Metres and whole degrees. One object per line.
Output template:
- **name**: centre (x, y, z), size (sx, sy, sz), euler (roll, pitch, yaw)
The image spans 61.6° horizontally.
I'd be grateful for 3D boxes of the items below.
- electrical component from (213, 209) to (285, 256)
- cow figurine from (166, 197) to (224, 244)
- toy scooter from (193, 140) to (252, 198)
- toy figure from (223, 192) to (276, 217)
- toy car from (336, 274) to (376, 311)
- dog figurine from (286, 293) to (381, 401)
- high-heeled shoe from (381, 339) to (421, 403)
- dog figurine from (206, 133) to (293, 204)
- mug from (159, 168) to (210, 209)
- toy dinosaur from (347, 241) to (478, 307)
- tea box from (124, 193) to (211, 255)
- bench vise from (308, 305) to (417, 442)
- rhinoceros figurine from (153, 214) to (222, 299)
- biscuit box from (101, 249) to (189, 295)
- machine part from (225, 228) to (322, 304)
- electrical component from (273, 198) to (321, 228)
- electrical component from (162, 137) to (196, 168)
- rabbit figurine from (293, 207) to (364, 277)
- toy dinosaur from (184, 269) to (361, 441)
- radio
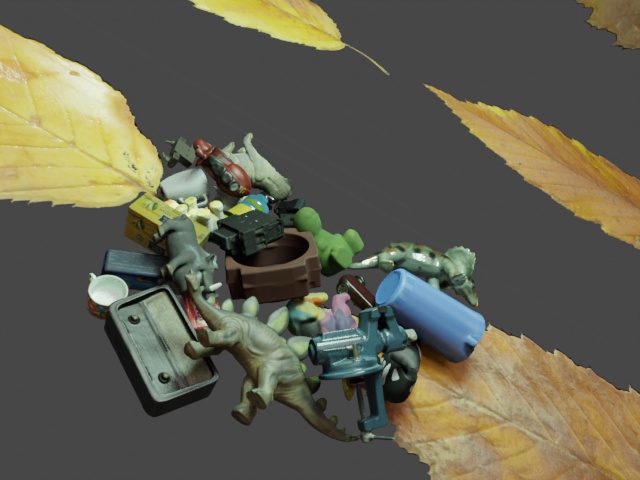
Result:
- **electrical component**: centre (-0.161, -0.016, 1.173), size (0.134, 0.058, 0.115), euler (-24, 28, -35)
- **cow figurine**: centre (-0.294, -0.044, 1.236), size (0.168, 0.098, 0.068), euler (10, 36, 29)
- **toy scooter**: centre (-0.243, -0.173, 1.284), size (0.184, 0.075, 0.135), euler (45, 4, 0)
- **toy figure**: centre (-0.186, -0.054, 1.313), size (0.089, 0.082, 0.180), euler (20, 46, 21)
- **toy car**: centre (0.120, 0.161, 1.284), size (0.202, 0.053, 0.089), euler (45, 24, 16)
- **dog figurine**: centre (0.027, 0.224, 1.136), size (0.191, 0.108, 0.219), euler (3, 51, -27)
- **high-heeled shoe**: centre (0.189, 0.258, 1.157), size (0.086, 0.145, 0.249), euler (35, 44, 5)
- **dog figurine**: centre (-0.182, -0.158, 1.408), size (0.172, 0.121, 0.190), euler (-38, 86, -21)
- **mug**: centre (-0.329, -0.114, 1.302), size (0.107, 0.080, 0.110), euler (-19, 64, -27)
- **toy dinosaur**: centre (0.251, 0.063, 1.412), size (0.405, 0.131, 0.192), euler (18, 26, -2)
- **tea box**: centre (-0.336, -0.016, 1.180), size (0.170, 0.098, 0.068), euler (29, 42, 2)
- **bench vise**: centre (0.090, 0.250, 1.013), size (0.223, 0.129, 0.240), euler (-3, 79, -33)
- **rhinoceros figurine**: centre (-0.265, 0.042, 1.083), size (0.112, 0.073, 0.190), euler (-18, 80, -33)
- **biscuit box**: centre (-0.346, 0.069, 1.119), size (0.203, 0.059, 0.063), euler (10, 47, -21)
- **machine part**: centre (-0.103, 0.056, 1.173), size (0.201, 0.087, 0.201), euler (-10, 24, -5)
- **electrical component**: centre (-0.052, -0.065, 1.360), size (0.119, 0.074, 0.048), euler (-4, 37, 21)
- **electrical component**: centre (-0.370, -0.228, 1.414), size (0.078, 0.045, 0.102), euler (37, 36, -36)
- **rabbit figurine**: centre (-0.003, -0.004, 1.299), size (0.170, 0.159, 0.121), euler (51, 50, -9)
- **toy dinosaur**: centre (-0.090, 0.236, 0.994), size (0.471, 0.105, 0.198), euler (54, 41, -8)
- **radio**: centre (-0.300, 0.202, 1.002), size (0.131, 0.073, 0.230), euler (-17, 58, -38)
